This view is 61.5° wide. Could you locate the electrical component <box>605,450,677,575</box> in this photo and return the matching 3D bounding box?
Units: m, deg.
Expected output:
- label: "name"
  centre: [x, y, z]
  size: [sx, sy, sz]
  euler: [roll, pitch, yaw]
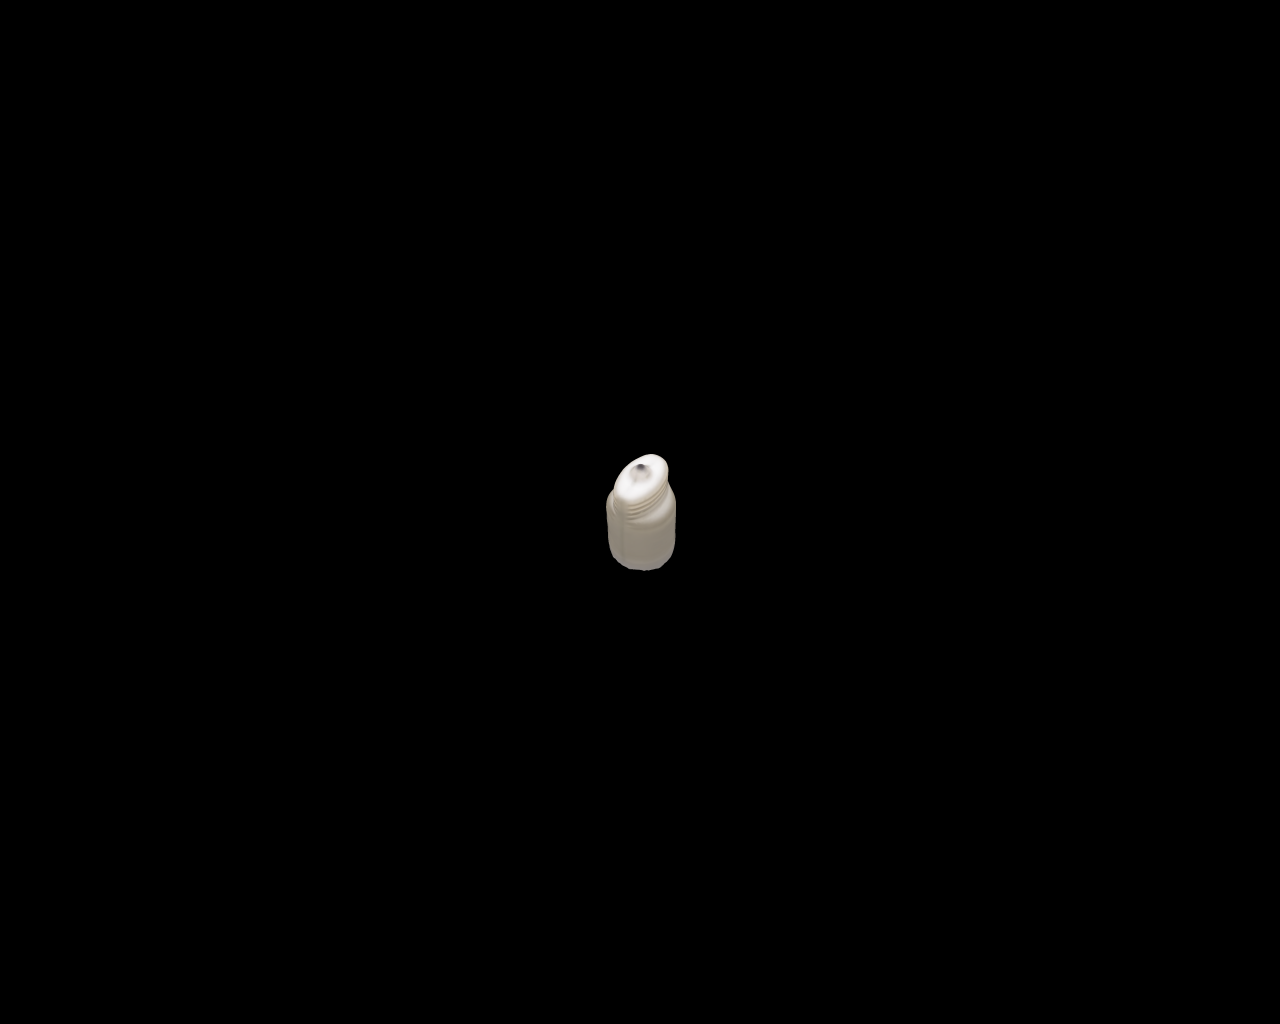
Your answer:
- label: "electrical component"
  centre: [0.001, -0.003, 0.650]
  size: [0.043, 0.043, 0.080]
  euler: [0, -38, 0]
